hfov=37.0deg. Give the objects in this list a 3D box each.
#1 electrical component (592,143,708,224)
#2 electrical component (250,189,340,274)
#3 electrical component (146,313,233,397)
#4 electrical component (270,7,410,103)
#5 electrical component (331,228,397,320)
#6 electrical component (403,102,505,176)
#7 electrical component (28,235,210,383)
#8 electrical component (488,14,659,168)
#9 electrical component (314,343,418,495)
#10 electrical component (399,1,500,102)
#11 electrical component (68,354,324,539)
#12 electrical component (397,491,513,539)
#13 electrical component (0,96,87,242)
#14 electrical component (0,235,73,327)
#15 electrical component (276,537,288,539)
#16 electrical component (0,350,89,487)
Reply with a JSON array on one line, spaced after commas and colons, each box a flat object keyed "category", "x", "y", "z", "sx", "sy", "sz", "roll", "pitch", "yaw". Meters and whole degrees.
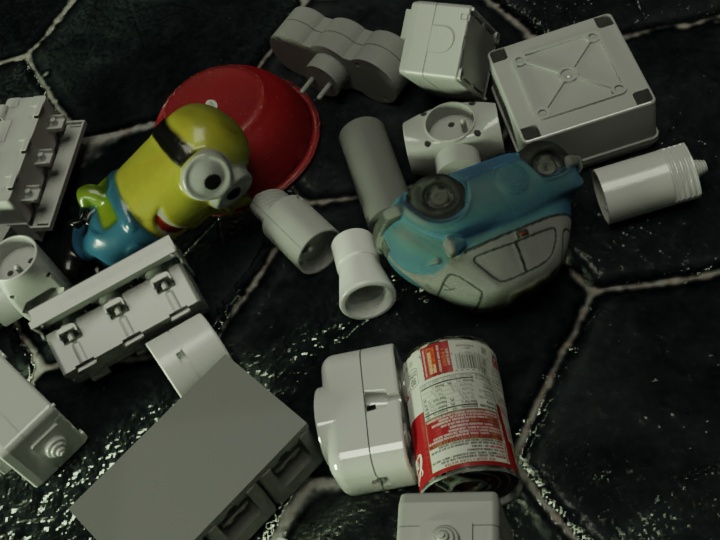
[{"category": "electrical component", "x": 0.220, "y": -0.066, "z": 0.809, "sx": 0.081, "sy": 0.043, "sz": 0.043, "roll": -17, "pitch": 54, "yaw": 5}, {"category": "electrical component", "x": -0.056, "y": -0.037, "z": 0.869, "sx": 0.043, "sy": 0.043, "sz": 0.081, "roll": -39, "pitch": 55, "yaw": -11}, {"category": "electrical component", "x": -0.127, "y": 0.066, "z": 0.814, "sx": 0.047, "sy": 0.055, "sz": 0.055, "roll": -34, "pitch": 54, "yaw": -12}, {"category": "electrical component", "x": -0.024, "y": -0.179, "z": 0.949, "sx": 0.138, "sy": 0.052, "sz": 0.073, "roll": 23, "pitch": 66, "yaw": 28}, {"category": "electrical component", "x": 0.000, "y": 0.000, "z": 0.830, "sx": 0.044, "sy": 0.044, "sz": 0.065, "roll": -18, "pitch": 49, "yaw": 4}, {"category": "electrical component", "x": 0.078, "y": -0.092, "z": 0.866, "sx": 0.077, "sy": 0.044, "sz": 0.079, "roll": -11, "pitch": 55, "yaw": 9}, {"category": "electrical component", "x": -0.185, "y": 0.033, "z": 0.841, "sx": 0.121, "sy": 0.078, "sz": 0.063, "roll": -29, "pitch": 76, "yaw": -4}, {"category": "electrical component", "x": 0.169, "y": -0.138, "z": 0.864, "sx": 0.109, "sy": 0.056, "sz": 0.108, "roll": -17, "pitch": 54, "yaw": 4}, {"category": "electrical component", "x": 0.004, "y": 0.105, "z": 0.750, "sx": 0.059, "sy": 0.053, "sz": 0.095, "roll": -12, "pitch": 55, "yaw": 8}, {"category": "electrical component", "x": 0.075, "y": -0.181, "z": 0.901, "sx": 0.061, "sy": 0.096, "sz": 0.061, "roll": 11, "pitch": 90, "yaw": 23}, {"category": "electrical component", "x": -0.109, "y": 0.148, "z": 0.748, "sx": 0.089, "sy": 0.061, "sz": 0.150, "roll": 35, "pitch": 72, "yaw": 32}, {"category": "electrical component", "x": 0.059, "y": 0.170, "z": 0.663, "sx": 0.062, "sy": 0.096, "sz": 0.061, "roll": -4, "pitch": 56, "yaw": 14}, {"category": "electrical component", "x": -0.302, "y": -0.092, "z": 0.964, "sx": 0.079, "sy": 0.063, "sz": 0.121, "roll": -2, "pitch": 57, "yaw": 15}, {"category": "electrical component", "x": -0.280, "y": 0.020, "z": 0.874, "sx": 0.079, "sy": 0.077, "sz": 0.043, "roll": -32, "pitch": 55, "yaw": -6}, {"category": "electrical component", "x": -0.057, "y": 0.209, "z": 0.706, "sx": 0.044, "sy": 0.044, "sz": 0.065, "roll": 24, "pitch": 62, "yaw": 28}, {"category": "electrical component", "x": -0.257, "y": 0.118, "z": 0.811, "sx": 0.096, "sy": 0.061, "sz": 0.061, "roll": 34, "pitch": 71, "yaw": 32}]
